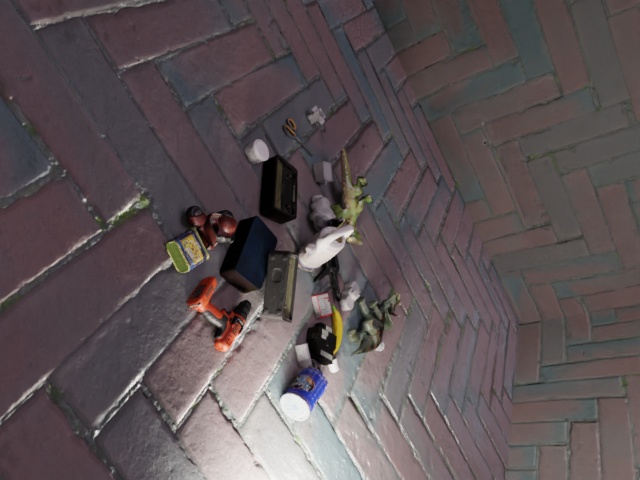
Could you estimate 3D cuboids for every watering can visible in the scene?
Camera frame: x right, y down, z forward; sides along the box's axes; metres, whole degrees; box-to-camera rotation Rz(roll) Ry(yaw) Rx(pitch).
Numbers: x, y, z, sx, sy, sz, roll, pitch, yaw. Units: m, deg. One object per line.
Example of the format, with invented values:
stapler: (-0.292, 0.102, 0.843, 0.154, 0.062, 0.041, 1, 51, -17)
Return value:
watering can: (-0.007, 0.030, 1.841, 0.104, 0.221, 0.351, 55, 34, 8)

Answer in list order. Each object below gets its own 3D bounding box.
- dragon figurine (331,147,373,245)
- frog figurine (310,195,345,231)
dragon figurine: (0.108, -0.165, 2.200, 0.247, 0.121, 0.404, -46, 120, -45)
frog figurine: (0.006, -0.104, 2.057, 0.161, 0.120, 0.138, 43, 35, 22)
